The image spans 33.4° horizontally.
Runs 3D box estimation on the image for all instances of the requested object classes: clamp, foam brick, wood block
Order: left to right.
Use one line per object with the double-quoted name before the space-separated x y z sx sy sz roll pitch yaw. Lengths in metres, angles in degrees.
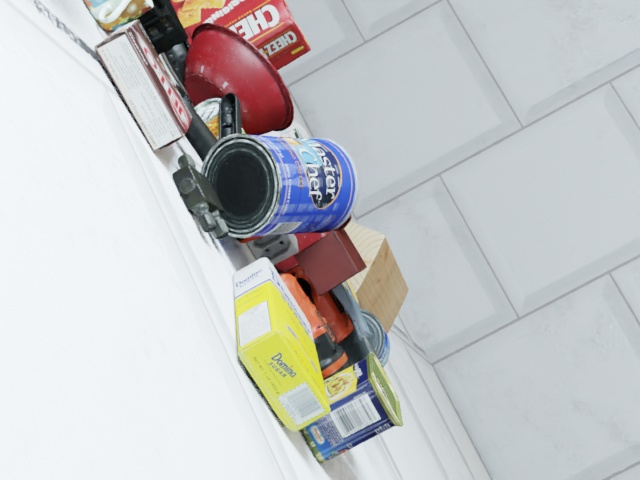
"clamp" -0.192 -0.267 1.349 0.210 0.036 0.164 61 6 -22
"clamp" -0.106 -0.081 1.135 0.120 0.039 0.171 -5 75 -55
"foam brick" 0.013 0.024 1.149 0.053 0.051 0.078 59 9 3
"wood block" 0.048 0.055 1.446 0.091 0.090 0.206 22 -15 21

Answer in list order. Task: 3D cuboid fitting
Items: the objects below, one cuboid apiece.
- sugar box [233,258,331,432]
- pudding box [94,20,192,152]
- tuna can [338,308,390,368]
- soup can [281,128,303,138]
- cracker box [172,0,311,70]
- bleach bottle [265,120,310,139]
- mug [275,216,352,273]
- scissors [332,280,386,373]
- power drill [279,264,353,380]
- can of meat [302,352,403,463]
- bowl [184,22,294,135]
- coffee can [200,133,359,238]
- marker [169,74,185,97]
"sugar box" -0.037 0.089 0.964 0.093 0.048 0.176 59 7 -21
"pudding box" -0.164 -0.147 1.007 0.113 0.039 0.090 60 6 -16
"tuna can" 0.039 0.126 1.265 0.086 0.086 0.033 65 5 33
"soup can" -0.058 -0.088 1.342 0.068 0.102 0.068 60 6 -11
"cracker box" -0.128 -0.306 1.467 0.072 0.164 0.214 50 12 -53
"bleach bottle" -0.041 -0.103 1.481 0.102 0.068 0.251 21 20 -24
"mug" -0.009 0.002 1.313 0.093 0.117 0.081 52 7 21
"scissors" 0.039 0.088 1.204 0.096 0.016 0.202 51 12 -48
"power drill" 0.000 0.105 1.157 0.184 0.057 0.187 61 6 -9
"can of meat" 0.027 0.158 1.003 0.057 0.084 0.102 61 6 -8
"bowl" -0.108 -0.176 1.264 0.162 0.055 0.162 35 -24 18
"coffee can" -0.040 -0.055 1.093 0.140 0.103 0.103 -4 63 -55
"marker" -0.178 -0.184 1.165 0.020 0.020 0.121 65 7 30
